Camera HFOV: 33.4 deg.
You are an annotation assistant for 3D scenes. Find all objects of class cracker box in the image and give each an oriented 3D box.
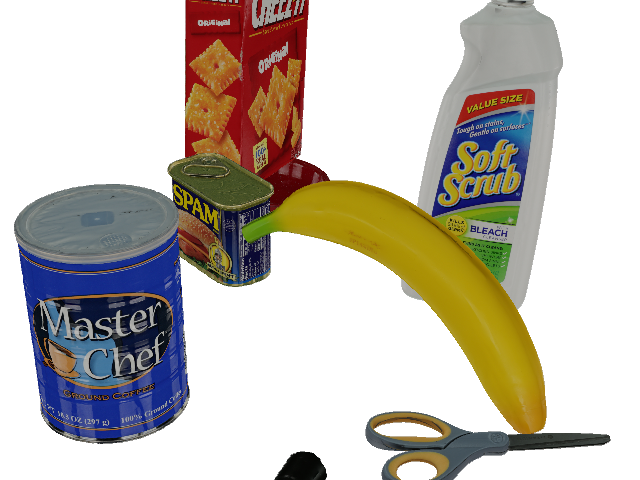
[{"bbox_3d":[-0.069,-0.170,1.062,0.072,0.214,0.164,11,22,18],"label":"cracker box"}]

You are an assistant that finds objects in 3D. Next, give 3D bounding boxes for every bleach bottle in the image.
[{"bbox_3d":[0.122,-0.073,0.804,0.103,0.251,0.068,10,24,15],"label":"bleach bottle"}]

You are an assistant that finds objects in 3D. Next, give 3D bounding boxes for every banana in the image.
[{"bbox_3d":[0.053,0.023,0.582,0.198,0.070,0.037,35,23,12],"label":"banana"}]

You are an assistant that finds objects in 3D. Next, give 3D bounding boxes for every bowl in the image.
[{"bbox_3d":[-0.070,-0.054,1.312,0.162,0.055,0.162,5,26,-2],"label":"bowl"}]

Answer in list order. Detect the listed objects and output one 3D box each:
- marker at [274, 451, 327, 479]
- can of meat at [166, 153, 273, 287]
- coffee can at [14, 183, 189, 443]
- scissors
[{"bbox_3d":[-0.027,0.118,0.417,0.020,0.020,0.121,0,20,25],"label":"marker"},{"bbox_3d":[-0.086,-0.017,0.924,0.057,0.084,0.102,-22,38,-34],"label":"can of meat"},{"bbox_3d":[-0.141,0.047,0.705,0.103,0.140,0.103,0,27,0],"label":"coffee can"},{"bbox_3d":[0.134,0.177,0.864,0.202,0.016,0.096,7,34,8],"label":"scissors"}]
